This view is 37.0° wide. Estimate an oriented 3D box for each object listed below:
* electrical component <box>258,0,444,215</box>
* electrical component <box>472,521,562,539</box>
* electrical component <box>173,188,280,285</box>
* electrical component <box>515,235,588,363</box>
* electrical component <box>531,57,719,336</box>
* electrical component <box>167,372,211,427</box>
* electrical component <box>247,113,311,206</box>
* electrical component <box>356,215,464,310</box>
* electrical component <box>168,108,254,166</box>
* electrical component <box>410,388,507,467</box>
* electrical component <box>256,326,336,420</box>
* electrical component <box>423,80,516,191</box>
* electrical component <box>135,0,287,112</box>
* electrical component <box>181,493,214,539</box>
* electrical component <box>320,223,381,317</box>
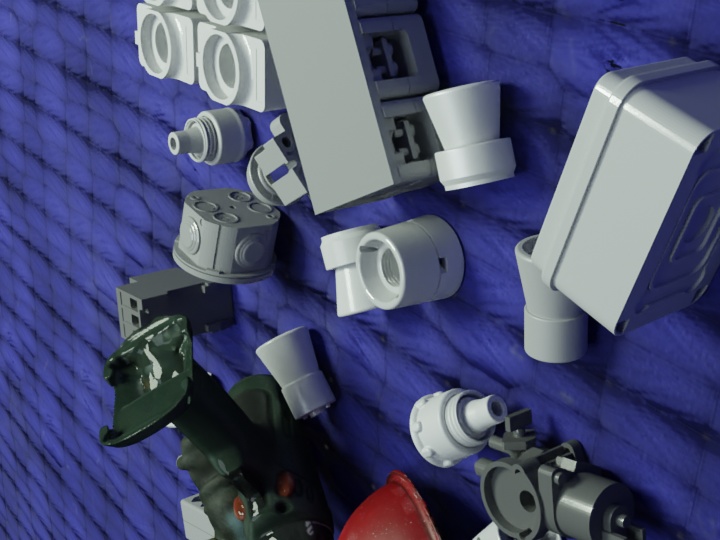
[{"bbox_3d":[0.001,-0.120,0.668,0.089,0.062,0.150,-16,89,55],"label":"electrical component"},{"bbox_3d":[0.100,0.198,0.661,0.079,0.043,0.077,54,140,28],"label":"electrical component"},{"bbox_3d":[-0.102,-0.026,0.830,0.080,0.080,0.051,38,126,41],"label":"electrical component"},{"bbox_3d":[0.107,0.017,0.589,0.044,0.044,0.065,24,126,48],"label":"electrical component"},{"bbox_3d":[0.136,-0.035,0.497,0.057,0.078,0.113,43,134,34],"label":"electrical component"},{"bbox_3d":[-0.186,0.101,1.015,0.138,0.052,0.073,0,102,54],"label":"electrical component"},{"bbox_3d":[-0.050,-0.073,0.767,0.066,0.048,0.055,57,145,-5],"label":"electrical component"},{"bbox_3d":[0.030,-0.004,0.681,0.055,0.047,0.055,24,121,48],"label":"electrical component"},{"bbox_3d":[-0.118,-0.103,0.839,0.043,0.062,0.043,24,120,49],"label":"electrical component"},{"bbox_3d":[0.065,0.094,0.672,0.062,0.048,0.048,-31,76,47],"label":"electrical component"},{"bbox_3d":[-0.046,0.081,0.825,0.044,0.044,0.065,-38,75,53],"label":"electrical component"},{"bbox_3d":[0.063,-0.076,0.612,0.045,0.045,0.055,-5,98,55],"label":"electrical component"},{"bbox_3d":[-0.103,-0.188,0.788,0.186,0.060,0.105,28,123,47],"label":"electrical component"},{"bbox_3d":[-0.124,0.246,0.986,0.066,0.047,0.076,7,107,53],"label":"electrical component"},{"bbox_3d":[0.000,0.000,0.727,0.045,0.045,0.055,-16,89,55],"label":"electrical component"}]
